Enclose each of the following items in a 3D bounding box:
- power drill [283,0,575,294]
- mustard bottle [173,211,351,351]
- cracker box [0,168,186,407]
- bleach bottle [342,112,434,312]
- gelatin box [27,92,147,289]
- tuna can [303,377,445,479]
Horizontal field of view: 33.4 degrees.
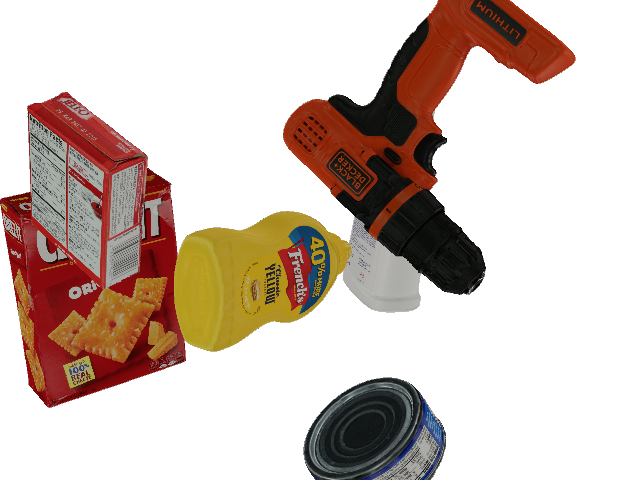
[{"bbox_3d":[0.088,-0.080,0.749,0.184,0.188,0.057,44,13,12],"label":"power drill"},{"bbox_3d":[-0.038,0.026,0.912,0.058,0.096,0.191,11,18,38],"label":"mustard bottle"},{"bbox_3d":[-0.231,0.048,1.113,0.163,0.214,0.072,-16,26,-30],"label":"cracker box"},{"bbox_3d":[0.082,-0.057,1.140,0.068,0.251,0.103,-1,23,-24],"label":"bleach bottle"},{"bbox_3d":[-0.133,-0.028,0.608,0.073,0.089,0.030,37,45,28],"label":"gelatin box"},{"bbox_3d":[0.033,0.127,0.666,0.086,0.033,0.086,-26,29,15],"label":"tuna can"}]
